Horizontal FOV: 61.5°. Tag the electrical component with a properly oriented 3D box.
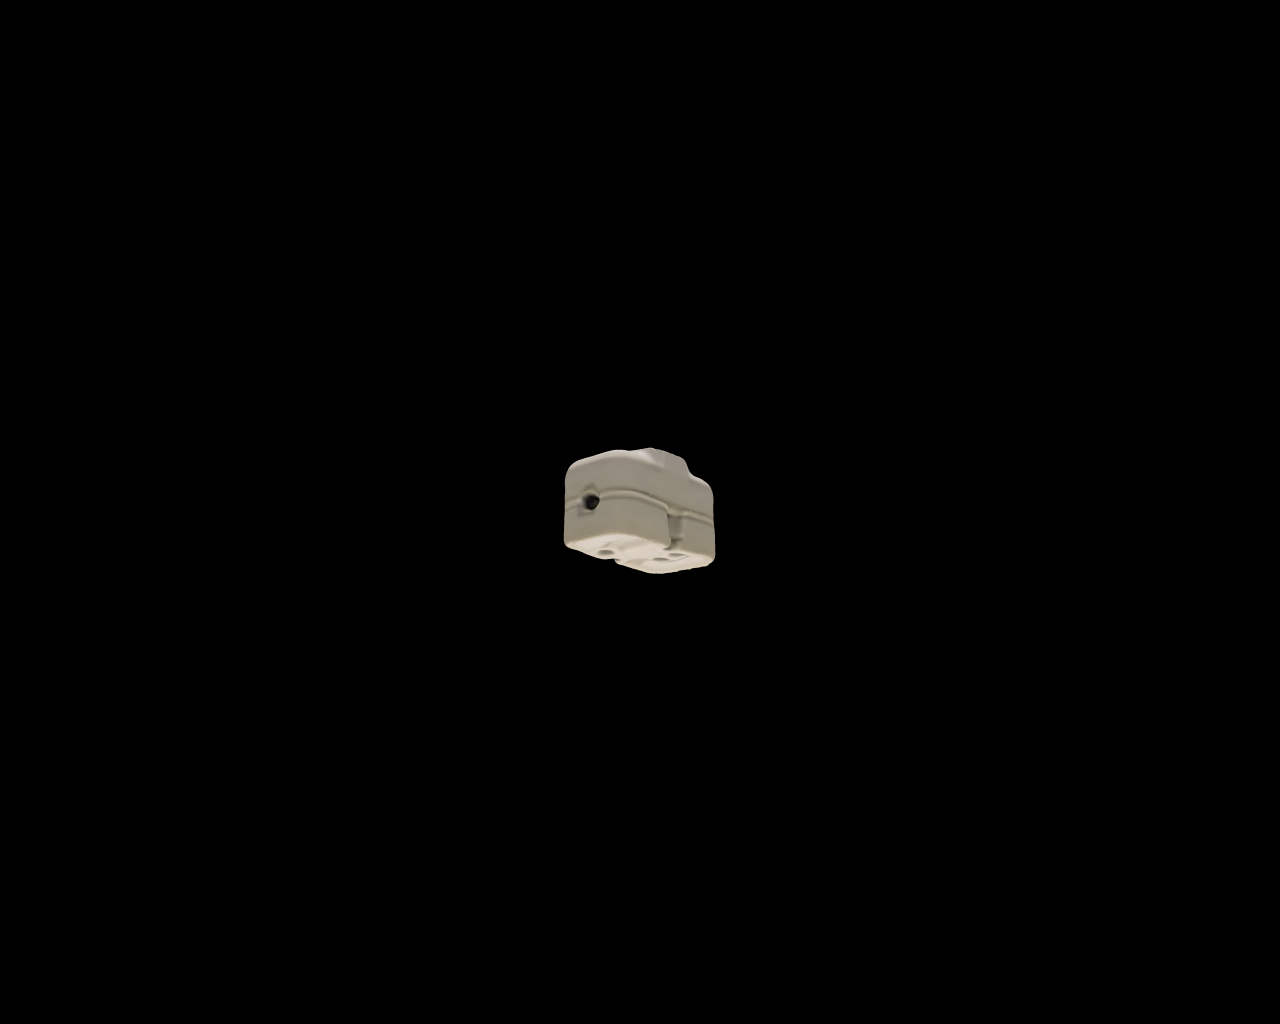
[{"bbox_3d":[0.001,-0.003,0.650,0.053,0.059,0.095,-14,-22,38],"label":"electrical component"}]
